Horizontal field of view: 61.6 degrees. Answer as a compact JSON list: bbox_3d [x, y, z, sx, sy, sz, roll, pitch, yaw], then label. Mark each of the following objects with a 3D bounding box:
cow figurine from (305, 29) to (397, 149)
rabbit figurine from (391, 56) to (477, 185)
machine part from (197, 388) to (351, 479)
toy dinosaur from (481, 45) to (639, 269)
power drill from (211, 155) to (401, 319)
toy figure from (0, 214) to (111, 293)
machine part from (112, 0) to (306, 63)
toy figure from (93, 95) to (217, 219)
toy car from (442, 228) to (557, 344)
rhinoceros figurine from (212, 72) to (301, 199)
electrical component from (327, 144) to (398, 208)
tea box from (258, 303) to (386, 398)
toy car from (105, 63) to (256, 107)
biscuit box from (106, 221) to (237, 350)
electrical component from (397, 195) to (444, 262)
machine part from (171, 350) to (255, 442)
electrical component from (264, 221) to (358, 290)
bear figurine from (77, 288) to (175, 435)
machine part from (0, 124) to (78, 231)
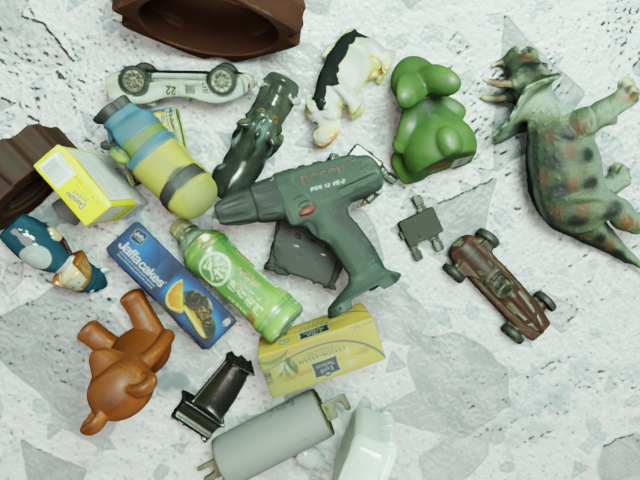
[{"bbox_3d":[0.025,-0.217,0.767,0.098,0.068,0.167,37,88,0],"label":"cow figurine"},{"bbox_3d":[0.139,-0.181,0.750,0.121,0.159,0.170,-20,81,7],"label":"rabbit figurine"},{"bbox_3d":[-0.069,0.290,0.796,0.243,0.079,0.079,-27,96,-1],"label":"machine part"},{"bbox_3d":[0.365,-0.095,0.783,0.192,0.131,0.404,-19,100,10],"label":"toy dinosaur"},{"bbox_3d":[-0.001,-0.002,0.719,0.232,0.086,0.207,-26,81,-12],"label":"power drill"},{"bbox_3d":[-0.364,0.029,0.746,0.064,0.058,0.154,-20,127,38],"label":"toy figure"},{"bbox_3d":[-0.134,-0.301,0.667,0.201,0.201,0.087,8,86,-49],"label":"machine part"},{"bbox_3d":[-0.211,-0.102,0.692,0.082,0.089,0.180,-39,103,2],"label":"toy figure"},{"bbox_3d":[0.277,0.073,0.817,0.089,0.053,0.202,-44,95,-3],"label":"toy car"},{"bbox_3d":[-0.093,-0.140,0.744,0.073,0.112,0.190,29,100,-4],"label":"rhinoceros figurine"},{"bbox_3d":[0.056,-0.096,0.790,0.102,0.045,0.078,42,92,-6],"label":"electrical component"},{"bbox_3d":[-0.001,0.157,0.781,0.170,0.098,0.068,-18,96,-4],"label":"tea box"},{"bbox_3d":[-0.191,-0.215,0.746,0.202,0.073,0.056,-1,112,-4],"label":"toy car"},{"bbox_3d":[-0.212,0.067,0.768,0.202,0.059,0.063,46,70,-6],"label":"biscuit box"},{"bbox_3d":[0.150,-0.019,0.815,0.063,0.021,0.094,-24,96,-1],"label":"electrical component"},{"bbox_3d":[-0.156,0.230,0.805,0.084,0.039,0.139,40,92,-1],"label":"machine part"},{"bbox_3d":[-0.011,-0.005,0.787,0.115,0.058,0.134,16,94,-7],"label":"electrical component"},{"bbox_3d":[-0.269,0.158,0.712,0.120,0.196,0.132,-38,95,3],"label":"bear figurine"},{"bbox_3d":[-0.394,-0.076,0.699,0.179,0.179,0.056,-42,99,0],"label":"machine part"}]
